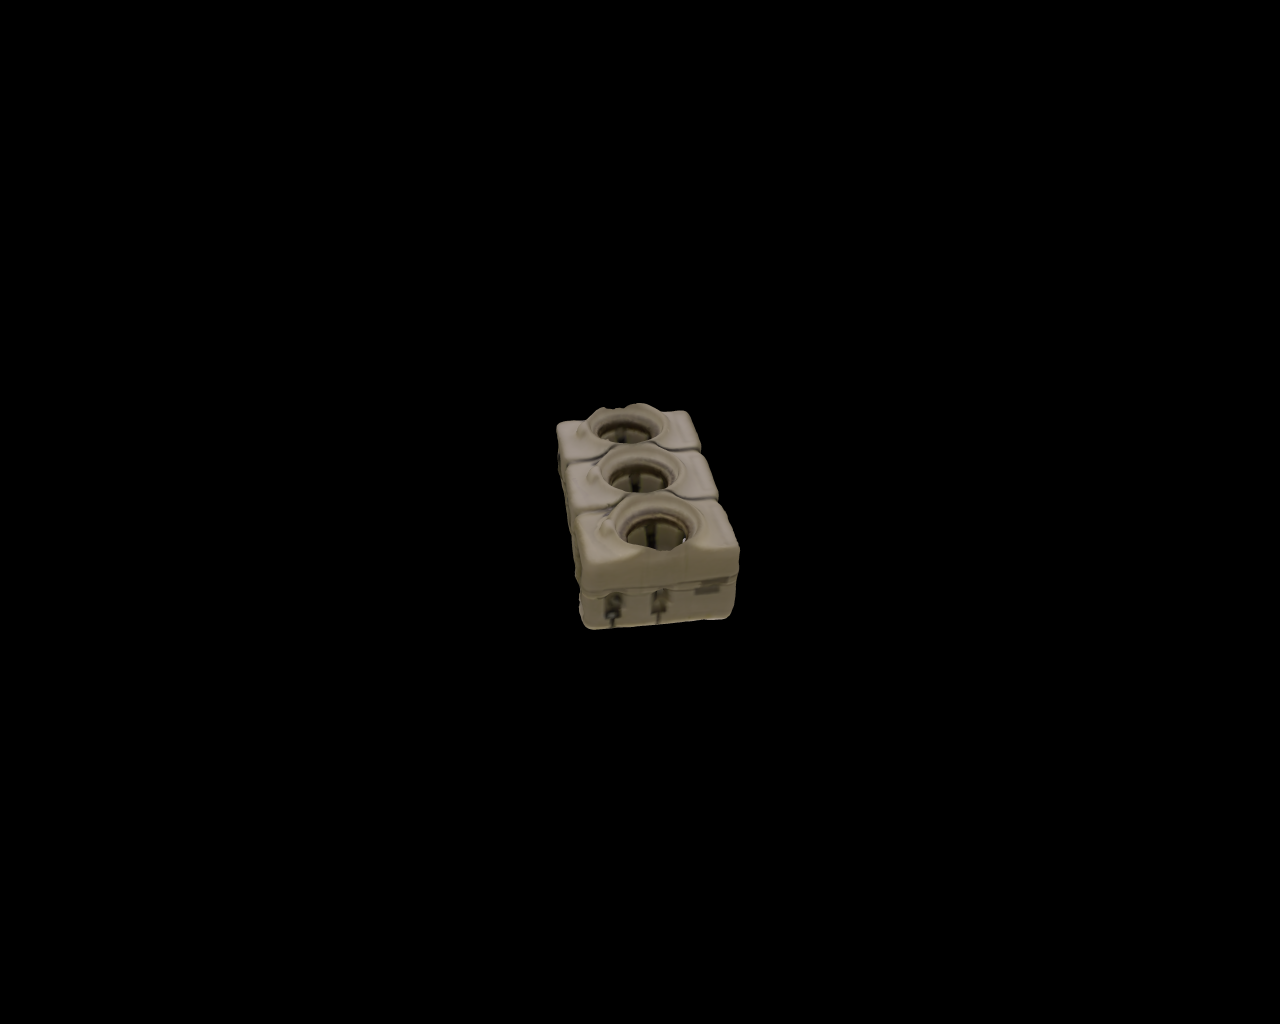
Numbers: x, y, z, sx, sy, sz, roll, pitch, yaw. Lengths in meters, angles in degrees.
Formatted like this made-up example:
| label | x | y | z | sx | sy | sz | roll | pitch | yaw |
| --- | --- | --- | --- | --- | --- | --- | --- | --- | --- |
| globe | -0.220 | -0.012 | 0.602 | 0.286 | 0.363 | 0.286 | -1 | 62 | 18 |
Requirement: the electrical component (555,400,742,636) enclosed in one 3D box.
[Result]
| label | x | y | z | sx | sy | sz | roll | pitch | yaw |
| --- | --- | --- | --- | --- | --- | --- | --- | --- | --- |
| electrical component | 0.001 | -0.003 | 0.650 | 0.089 | 0.061 | 0.150 | -6 | 37 | -7 |
